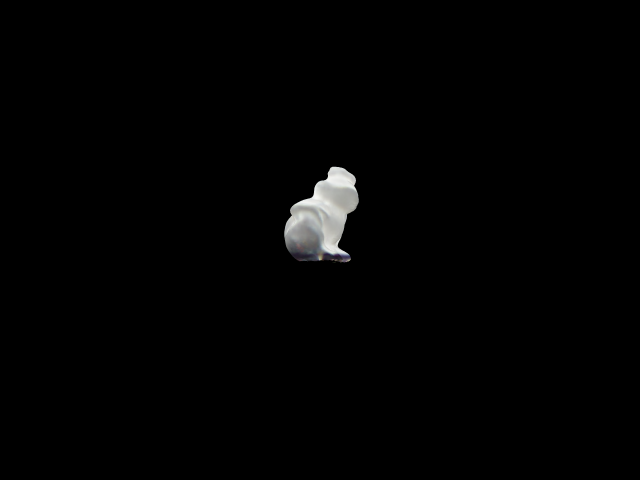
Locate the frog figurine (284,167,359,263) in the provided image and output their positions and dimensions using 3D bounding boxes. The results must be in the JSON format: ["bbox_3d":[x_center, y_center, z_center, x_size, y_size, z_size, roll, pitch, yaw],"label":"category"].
[{"bbox_3d":[0.003,-0.043,0.850,0.122,0.160,0.137,-5,-8,36],"label":"frog figurine"}]
